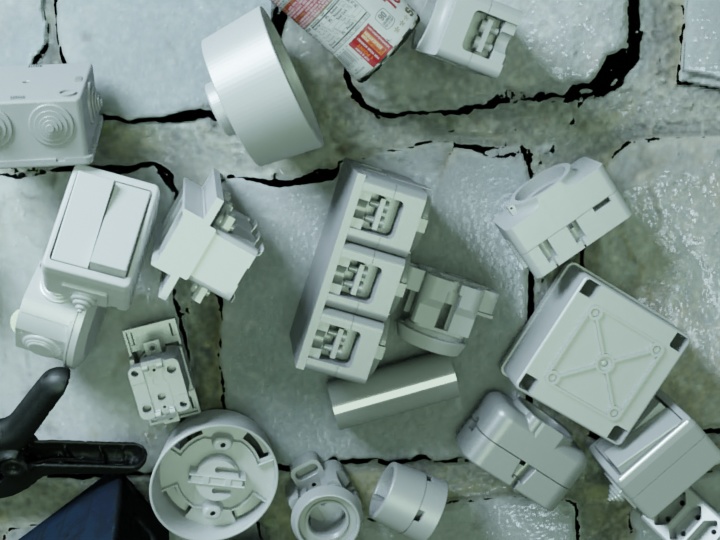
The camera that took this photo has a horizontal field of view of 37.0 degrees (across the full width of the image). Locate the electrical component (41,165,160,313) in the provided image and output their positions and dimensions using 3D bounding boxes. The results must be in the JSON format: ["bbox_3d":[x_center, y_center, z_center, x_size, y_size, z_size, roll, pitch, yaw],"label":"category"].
[{"bbox_3d":[-0.181,-0.018,0.748,0.062,0.061,0.096,15,68,-8],"label":"electrical component"}]

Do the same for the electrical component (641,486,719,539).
[{"bbox_3d":[0.295,0.227,0.918,0.047,0.083,0.076,-50,142,6],"label":"electrical component"}]

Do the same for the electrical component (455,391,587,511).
[{"bbox_3d":[0.135,0.145,0.884,0.095,0.053,0.059,33,97,-13],"label":"electrical component"}]

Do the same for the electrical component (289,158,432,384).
[{"bbox_3d":[0.000,0.000,0.815,0.062,0.089,0.150,16,101,-10],"label":"electrical component"}]

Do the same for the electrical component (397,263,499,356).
[{"bbox_3d":[0.063,0.032,0.847,0.078,0.058,0.057,17,98,-11],"label":"electrical component"}]

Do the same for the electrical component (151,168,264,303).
[{"bbox_3d":[-0.111,-0.023,0.779,0.063,0.121,0.078,30,98,-15],"label":"electrical component"}]

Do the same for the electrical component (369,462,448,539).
[{"bbox_3d":[0.039,0.189,0.883,0.047,0.055,0.055,26,99,-8],"label":"electrical component"}]

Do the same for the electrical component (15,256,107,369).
[{"bbox_3d":[-0.220,0.030,0.801,0.051,0.080,0.080,18,101,-5],"label":"electrical component"}]

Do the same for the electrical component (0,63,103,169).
[{"bbox_3d":[-0.232,-0.111,0.757,0.100,0.099,0.048,-4,118,-6],"label":"electrical component"}]

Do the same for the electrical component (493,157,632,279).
[{"bbox_3d":[0.155,-0.045,0.843,0.089,0.050,0.055,-35,105,2],"label":"electrical component"}]

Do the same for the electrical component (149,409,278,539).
[{"bbox_3d":[-0.114,0.161,0.852,0.099,0.064,0.099,-2,104,-6],"label":"electrical component"}]

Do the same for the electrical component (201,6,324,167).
[{"bbox_3d":[-0.075,-0.126,0.769,0.060,0.108,0.108,-23,105,5],"label":"electrical component"}]

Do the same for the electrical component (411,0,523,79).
[{"bbox_3d":[0.073,-0.174,0.782,0.056,0.089,0.050,19,100,-11],"label":"electrical component"}]

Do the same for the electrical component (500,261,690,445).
[{"bbox_3d":[0.189,0.067,0.870,0.109,0.056,0.108,30,98,-13],"label":"electrical component"}]

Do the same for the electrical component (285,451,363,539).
[{"bbox_3d":[-0.028,0.194,0.874,0.058,0.057,0.078,-28,105,0],"label":"electrical component"}]

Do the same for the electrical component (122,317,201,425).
[{"bbox_3d":[-0.153,0.082,0.830,0.042,0.064,0.081,-15,104,-4],"label":"electrical component"}]

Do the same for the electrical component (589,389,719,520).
[{"bbox_3d":[0.237,0.153,0.890,0.096,0.061,0.061,-42,112,4],"label":"electrical component"}]
